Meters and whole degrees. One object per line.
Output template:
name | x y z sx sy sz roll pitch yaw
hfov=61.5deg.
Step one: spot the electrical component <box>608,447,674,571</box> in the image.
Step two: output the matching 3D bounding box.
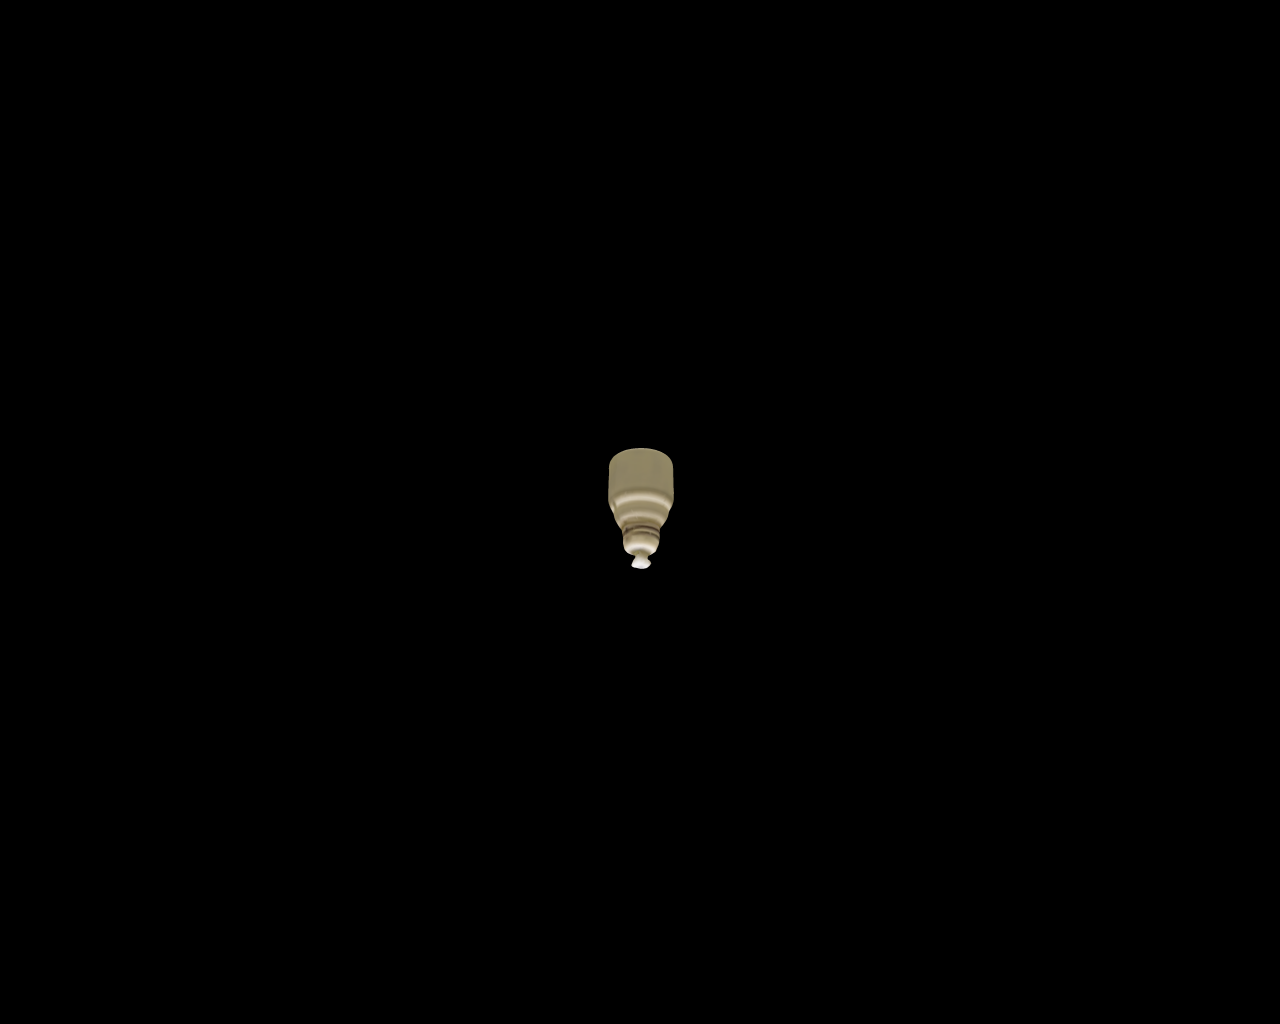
electrical component | 0.001 -0.003 0.650 0.040 0.078 0.040 0 -26 0
